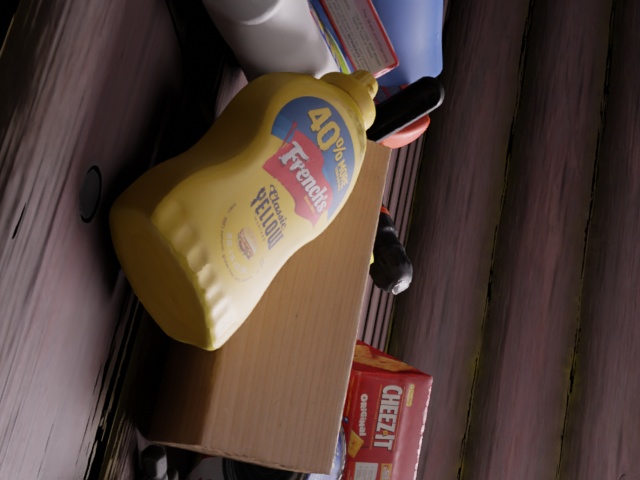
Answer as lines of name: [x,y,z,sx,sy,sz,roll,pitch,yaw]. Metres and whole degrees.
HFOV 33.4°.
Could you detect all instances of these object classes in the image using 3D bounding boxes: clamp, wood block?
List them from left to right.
wood block: [-0.031,0.034,0.666,0.090,0.090,0.206,-16,-120,61]
clamp: [-0.003,-0.068,0.866,0.036,0.164,0.210,68,-17,6]

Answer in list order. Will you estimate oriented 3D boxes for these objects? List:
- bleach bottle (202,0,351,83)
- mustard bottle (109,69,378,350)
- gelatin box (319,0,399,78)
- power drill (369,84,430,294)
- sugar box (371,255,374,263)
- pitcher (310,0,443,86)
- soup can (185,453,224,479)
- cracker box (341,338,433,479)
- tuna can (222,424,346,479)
bleach bottle: [-0.028,-0.124,0.634,0.250,0.068,0.102,45,21,-79]
mustard bottle: [-0.027,-0.036,0.583,0.191,0.058,0.096,-48,132,-33]
gelatin box: [0.017,-0.149,0.673,0.089,0.030,0.073,62,8,-16]
power drill: [0.047,-0.064,0.996,0.184,0.057,0.188,60,-26,30]
sugar box: [-0.006,0.001,0.909,0.048,0.093,0.176,59,-5,19]
pitcher: [0.039,-0.251,0.829,0.149,0.144,0.243,-136,-137,-56]
soup can: [-0.065,0.181,0.781,0.102,0.068,0.068,-70,167,-50]
cracker box: [0.001,0.160,0.860,0.214,0.072,0.164,-162,-100,-65]
tuna can: [-0.026,0.144,0.718,0.033,0.086,0.086,26,69,-44]
